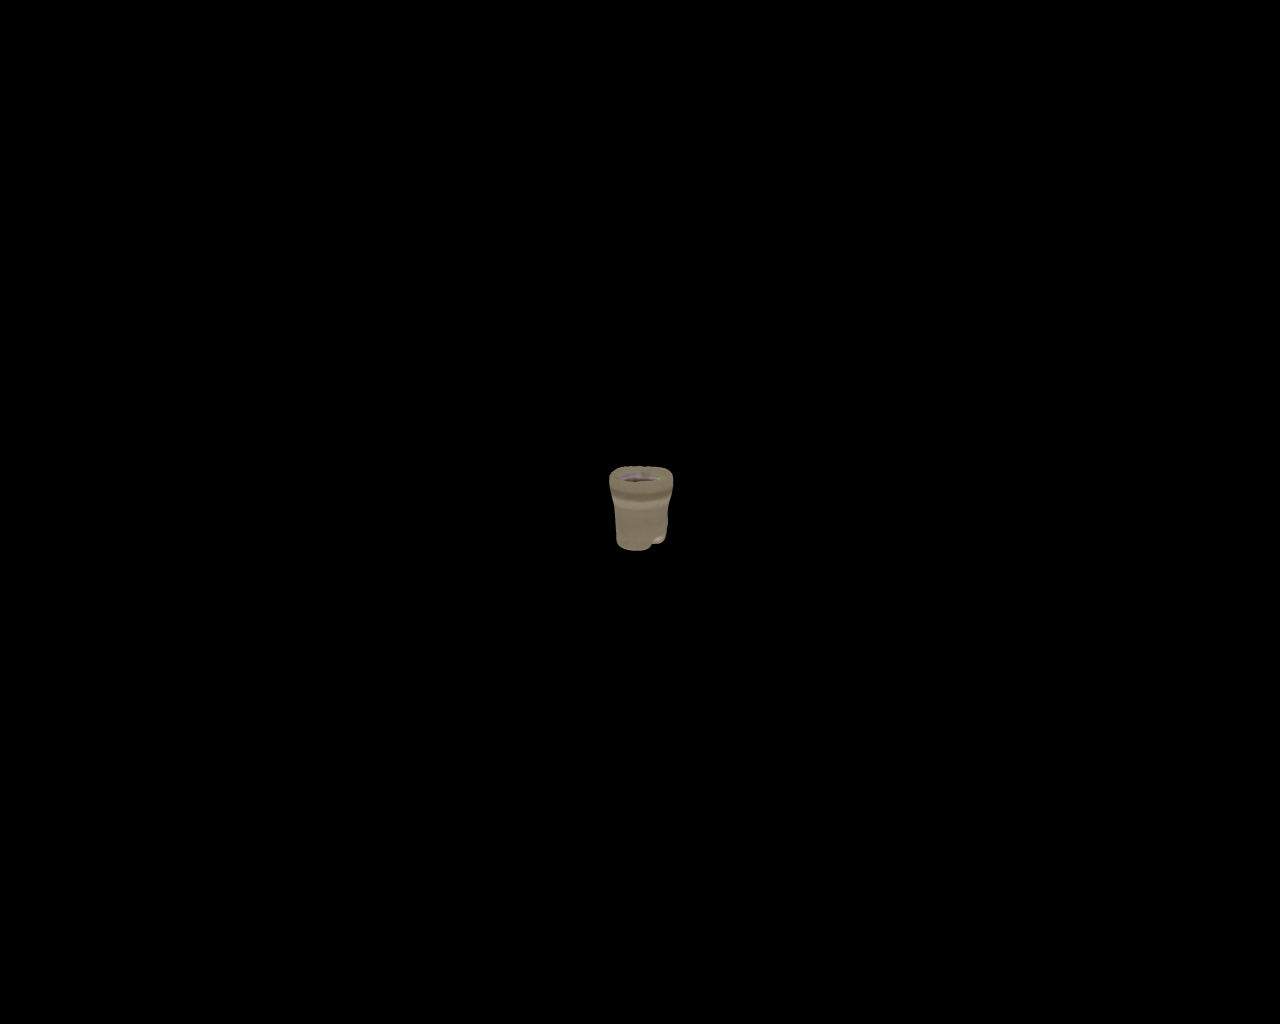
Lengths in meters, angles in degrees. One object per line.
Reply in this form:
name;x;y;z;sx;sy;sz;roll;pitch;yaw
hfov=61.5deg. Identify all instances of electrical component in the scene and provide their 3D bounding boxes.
electrical component;0.001;-0.003;0.650;0.040;0.046;0.040;0;18;0
